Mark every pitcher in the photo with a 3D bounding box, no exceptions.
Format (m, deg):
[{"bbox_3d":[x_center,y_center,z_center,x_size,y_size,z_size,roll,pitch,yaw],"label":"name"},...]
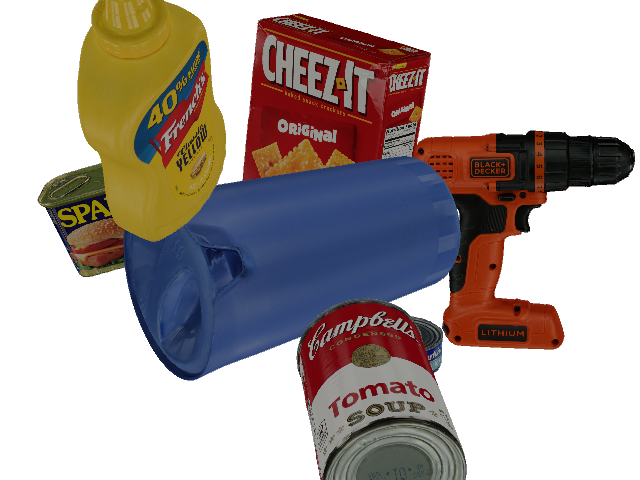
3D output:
[{"bbox_3d":[-0.021,0.011,0.813,0.242,0.145,0.149,-15,40,-33],"label":"pitcher"}]

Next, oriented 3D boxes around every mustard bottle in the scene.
[{"bbox_3d":[-0.099,-0.083,0.626,0.058,0.096,0.191,27,-25,15],"label":"mustard bottle"}]

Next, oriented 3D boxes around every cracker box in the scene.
[{"bbox_3d":[0.007,-0.093,1.027,0.164,0.214,0.071,24,29,34],"label":"cracker box"}]

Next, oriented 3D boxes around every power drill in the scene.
[{"bbox_3d":[0.174,-0.002,0.924,0.184,0.188,0.057,1,13,13],"label":"power drill"}]

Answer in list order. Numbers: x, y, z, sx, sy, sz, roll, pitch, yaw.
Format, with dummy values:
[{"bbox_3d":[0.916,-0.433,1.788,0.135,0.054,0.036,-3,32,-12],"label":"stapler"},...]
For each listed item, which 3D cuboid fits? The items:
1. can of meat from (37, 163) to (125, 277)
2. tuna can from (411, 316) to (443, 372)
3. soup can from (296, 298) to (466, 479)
[{"bbox_3d":[-0.191,-0.022,0.971,0.102,0.084,0.057,-15,29,10],"label":"can of meat"},{"bbox_3d":[0.078,0.106,1.055,0.086,0.034,0.086,0,20,0],"label":"tuna can"},{"bbox_3d":[0.027,0.084,0.521,0.068,0.068,0.102,0,28,-8],"label":"soup can"}]
